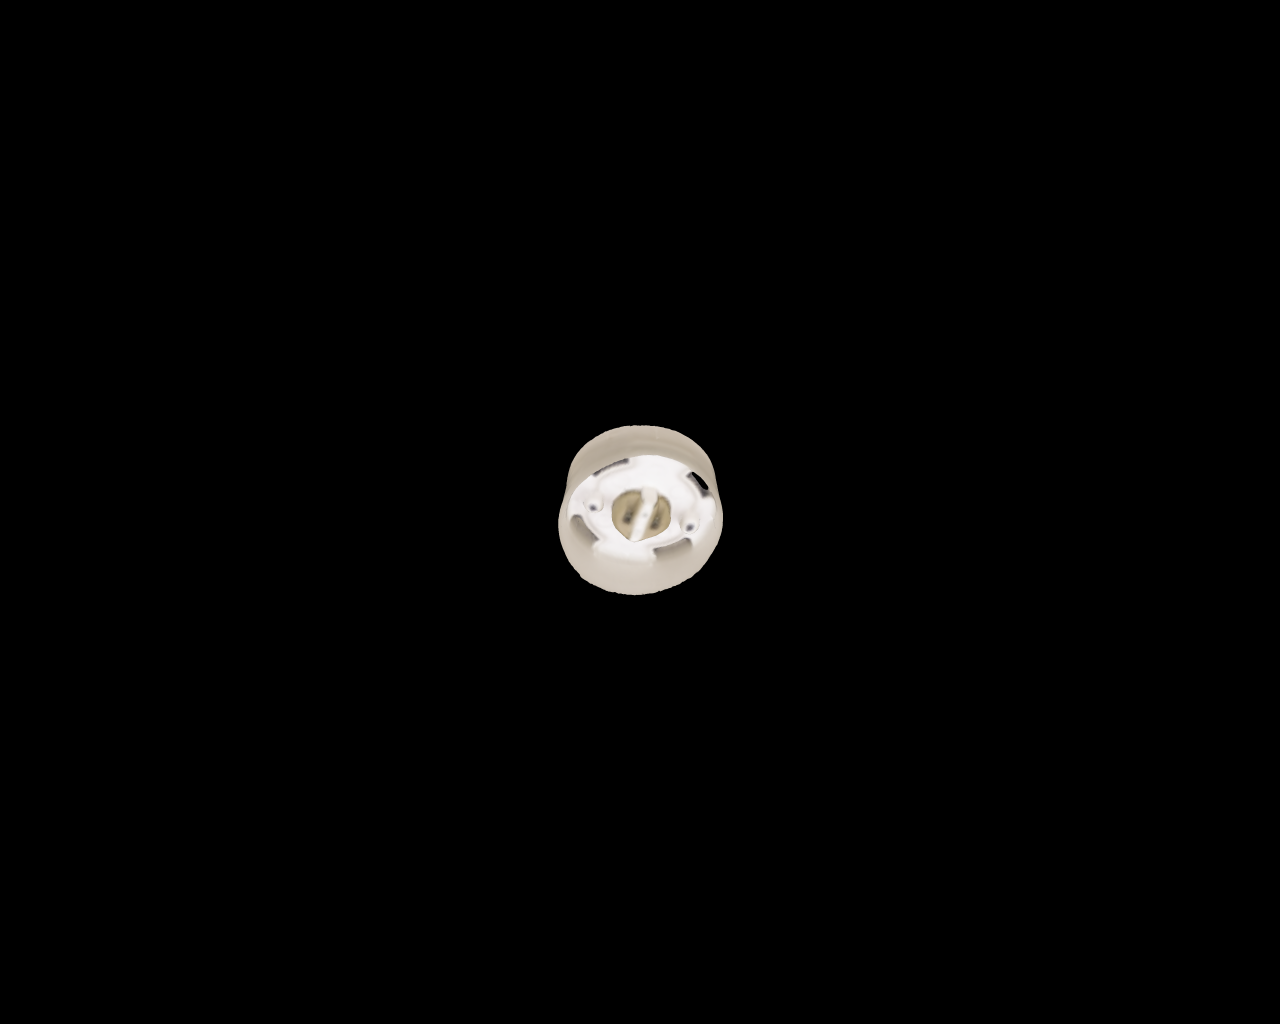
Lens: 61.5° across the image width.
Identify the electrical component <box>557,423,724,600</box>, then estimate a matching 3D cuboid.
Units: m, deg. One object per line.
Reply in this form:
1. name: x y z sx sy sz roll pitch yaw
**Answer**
1. electrical component: 0.001 -0.003 0.650 0.099 0.064 0.099 0 -45 0
